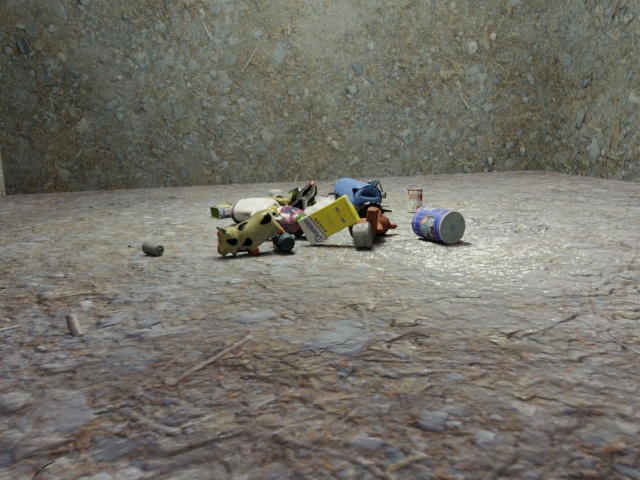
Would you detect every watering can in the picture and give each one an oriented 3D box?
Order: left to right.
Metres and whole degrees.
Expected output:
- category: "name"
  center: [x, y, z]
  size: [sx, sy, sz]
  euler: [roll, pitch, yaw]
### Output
- category: "watering can"
  center: [-0.256, -0.111, 2.019]
  size: [0.224, 0.103, 0.349]
  euler: [1, 6, 22]

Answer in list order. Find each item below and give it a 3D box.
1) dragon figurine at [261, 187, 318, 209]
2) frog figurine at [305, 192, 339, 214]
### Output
- category: "dragon figurine"
  center: [-0.075, -0.162, 2.357]
  size: [0.410, 0.123, 0.242]
  euler: [6, -4, 27]
- category: "frog figurine"
  center: [0.006, -0.103, 2.040]
  size: [0.138, 0.120, 0.163]
  euler: [12, 52, 26]
